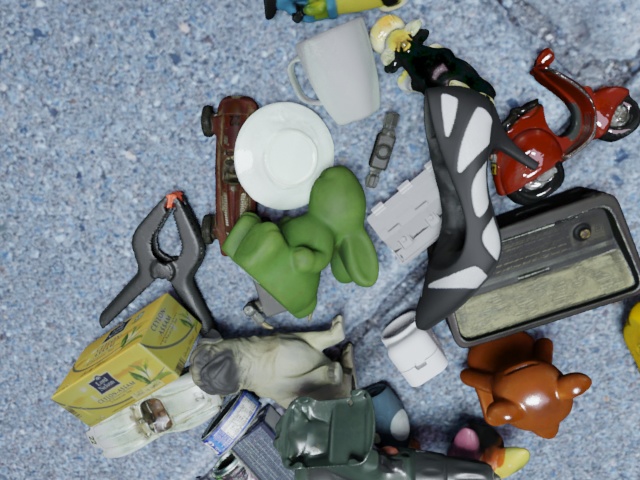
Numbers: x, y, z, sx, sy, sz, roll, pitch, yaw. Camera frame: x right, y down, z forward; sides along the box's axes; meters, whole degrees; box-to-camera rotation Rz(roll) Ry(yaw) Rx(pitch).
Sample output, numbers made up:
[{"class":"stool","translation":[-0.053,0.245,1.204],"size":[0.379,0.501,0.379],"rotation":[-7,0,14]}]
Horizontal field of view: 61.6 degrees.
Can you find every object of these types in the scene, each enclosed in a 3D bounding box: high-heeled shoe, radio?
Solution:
[{"class":"high-heeled shoe","translation":[0.123,-0.032,0.567],"size":[0.145,0.086,0.248],"rotation":[28,99,-6]},{"class":"radio","translation":[0.252,0.030,0.651],"size":[0.230,0.073,0.131],"rotation":[-20,99,7]}]

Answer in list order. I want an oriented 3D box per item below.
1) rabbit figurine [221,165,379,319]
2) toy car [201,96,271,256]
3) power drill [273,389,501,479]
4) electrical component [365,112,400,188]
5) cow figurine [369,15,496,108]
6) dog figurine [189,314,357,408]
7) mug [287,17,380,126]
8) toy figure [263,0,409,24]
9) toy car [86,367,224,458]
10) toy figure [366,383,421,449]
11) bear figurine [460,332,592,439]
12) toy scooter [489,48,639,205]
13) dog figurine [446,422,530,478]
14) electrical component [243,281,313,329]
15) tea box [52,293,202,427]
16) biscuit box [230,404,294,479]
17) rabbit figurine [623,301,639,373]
[{"class":"rabbit figurine","translation":[-0.001,-0.002,0.617],"size":[0.159,0.121,0.170],"rotation":[44,81,-14]},{"class":"toy car","translation":[-0.103,-0.076,0.666],"size":[0.089,0.053,0.202],"rotation":[4,100,0]},{"class":"power drill","translation":[0.061,0.235,0.583],"size":[0.232,0.086,0.207],"rotation":[-12,144,22]},{"class":"electrical component","translation":[0.074,-0.106,0.642],"size":[0.021,0.063,0.094],"rotation":[17,102,0]},{"class":"cow figurine","translation":[0.123,-0.191,0.607],"size":[0.167,0.098,0.068],"rotation":[37,107,-4]},{"class":"dog figurine","translation":[-0.054,0.181,0.682],"size":[0.191,0.121,0.172],"rotation":[-8,117,12]},{"class":"mug","translation":[0.017,-0.187,0.626],"size":[0.110,0.081,0.107],"rotation":[-16,108,26]},{"class":"toy figure","translation":[0.023,-0.289,0.598],"size":[0.180,0.089,0.082],"rotation":[-6,105,2]},{"class":"toy car","translation":[-0.228,0.235,0.729],"size":[0.202,0.056,0.073],"rotation":[-24,98,7]},{"class":"toy figure","translation":[0.098,0.268,0.711],"size":[0.064,0.058,0.154],"rotation":[-25,96,-12]},{"class":"bear figurine","translation":[0.240,0.176,0.618],"size":[0.120,0.196,0.131],"rotation":[-28,99,5]},{"class":"toy scooter","translation":[0.261,-0.136,0.620],"size":[0.184,0.075,0.135],"rotation":[-38,97,6]},{"class":"dog figurine","translation":[0.179,0.337,0.667],"size":[0.109,0.191,0.219],"rotation":[19,117,6]},{"class":"electrical component","translation":[-0.050,0.069,0.692],"size":[0.102,0.045,0.078],"rotation":[-12,101,5]},{"class":"tea box","translation":[-0.239,0.150,0.669],"size":[0.170,0.098,0.068],"rotation":[-33,113,22]},{"class":"biscuit box","translation":[-0.031,0.323,0.731],"size":[0.063,0.059,0.202],"rotation":[-39,96,8]},{"class":"rabbit figurine","translation":[0.454,0.083,0.645],"size":[0.173,0.122,0.162],"rotation":[-32,88,-5]}]
